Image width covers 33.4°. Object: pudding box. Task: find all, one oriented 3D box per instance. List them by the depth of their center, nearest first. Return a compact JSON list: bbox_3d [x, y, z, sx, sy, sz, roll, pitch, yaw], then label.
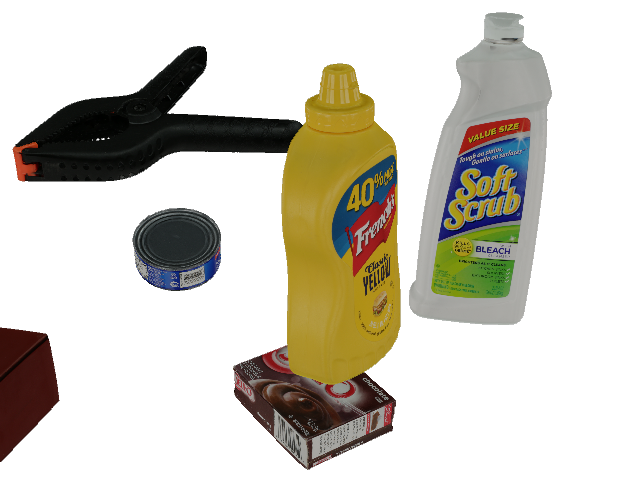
[{"bbox_3d":[-0.006,0.130,0.885,0.089,0.039,0.114,-20,40,-30],"label":"pudding box"}]

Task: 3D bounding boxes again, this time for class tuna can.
[{"bbox_3d":[-0.140,0.009,1.049,0.086,0.034,0.086,2,44,-2],"label":"tuna can"}]

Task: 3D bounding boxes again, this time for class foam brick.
[{"bbox_3d":[-0.209,0.096,0.667,0.053,0.051,0.078,6,29,21],"label":"foam brick"}]

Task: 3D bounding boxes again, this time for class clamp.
[{"bbox_3d":[-0.127,-0.084,0.813,0.209,0.036,0.165,-27,44,-33],"label":"clamp"}]

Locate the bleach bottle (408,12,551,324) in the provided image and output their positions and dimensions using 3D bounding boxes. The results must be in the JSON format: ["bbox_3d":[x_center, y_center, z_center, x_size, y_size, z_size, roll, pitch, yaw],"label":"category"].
[{"bbox_3d":[0.130,-0.058,0.870,0.102,0.251,0.068,5,22,8],"label":"bleach bottle"}]

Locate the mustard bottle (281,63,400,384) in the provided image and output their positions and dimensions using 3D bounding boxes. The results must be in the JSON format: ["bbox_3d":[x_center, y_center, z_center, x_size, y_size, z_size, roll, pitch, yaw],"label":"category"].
[{"bbox_3d":[0.014,-0.014,0.657,0.058,0.192,0.096,14,31,31],"label":"mustard bottle"}]
